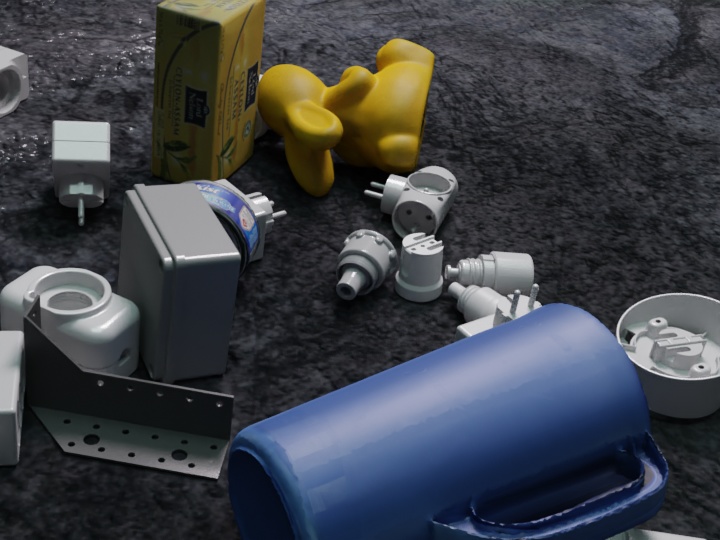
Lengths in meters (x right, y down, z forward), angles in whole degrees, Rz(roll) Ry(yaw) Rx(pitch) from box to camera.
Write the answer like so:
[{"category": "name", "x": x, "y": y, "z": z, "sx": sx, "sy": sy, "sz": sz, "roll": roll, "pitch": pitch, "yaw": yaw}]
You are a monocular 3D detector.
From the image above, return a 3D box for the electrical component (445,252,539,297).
[{"category": "electrical component", "x": 0.112, "y": 0.004, "z": 0.913, "sx": 0.078, "sy": 0.040, "sz": 0.040, "roll": 4, "pitch": 33, "yaw": -9}]

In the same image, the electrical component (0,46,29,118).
[{"category": "electrical component", "x": -0.375, "y": -0.185, "z": 1.071, "sx": 0.056, "sy": 0.050, "sz": 0.089, "roll": 20, "pitch": 35, "yaw": 17}]

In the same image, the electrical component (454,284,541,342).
[{"category": "electrical component", "x": 0.120, "y": 0.044, "z": 0.821, "sx": 0.083, "sy": 0.075, "sz": 0.047, "roll": -16, "pitch": 40, "yaw": -33}]

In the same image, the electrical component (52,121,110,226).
[{"category": "electrical component", "x": -0.240, "y": -0.077, "z": 0.927, "sx": 0.047, "sy": 0.083, "sz": 0.075, "roll": 0, "pitch": 72, "yaw": -14}]

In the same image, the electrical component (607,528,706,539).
[{"category": "electrical component", "x": 0.168, "y": 0.180, "z": 0.657, "sx": 0.081, "sy": 0.043, "sz": 0.043, "roll": 9, "pitch": 33, "yaw": 0}]

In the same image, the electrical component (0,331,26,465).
[{"category": "electrical component", "x": -0.259, "y": 0.082, "z": 0.696, "sx": 0.076, "sy": 0.047, "sz": 0.083, "roll": 0, "pitch": 34, "yaw": -13}]

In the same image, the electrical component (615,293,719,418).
[{"category": "electrical component", "x": 0.245, "y": 0.065, "z": 0.831, "sx": 0.099, "sy": 0.064, "sz": 0.099, "roll": 6, "pitch": 33, "yaw": -4}]

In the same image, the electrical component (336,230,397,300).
[{"category": "electrical component", "x": 0.000, "y": 0.000, "z": 0.890, "sx": 0.048, "sy": 0.048, "sz": 0.062, "roll": 18, "pitch": 41, "yaw": 14}]

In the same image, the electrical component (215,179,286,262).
[{"category": "electrical component", "x": -0.100, "y": -0.045, "z": 0.928, "sx": 0.077, "sy": 0.047, "sz": 0.066, "roll": -19, "pitch": 42, "yaw": -36}]

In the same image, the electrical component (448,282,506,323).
[{"category": "electrical component", "x": 0.097, "y": 0.029, "z": 0.878, "sx": 0.035, "sy": 0.035, "sz": 0.061, "roll": -19, "pitch": 40, "yaw": -37}]

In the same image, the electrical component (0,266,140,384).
[{"category": "electrical component", "x": -0.206, "y": 0.038, "z": 0.765, "sx": 0.095, "sy": 0.059, "sz": 0.053, "roll": 21, "pitch": 35, "yaw": 18}]

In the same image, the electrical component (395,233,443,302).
[{"category": "electrical component", "x": 0.051, "y": -0.003, "z": 0.901, "sx": 0.040, "sy": 0.046, "sz": 0.040, "roll": 3, "pitch": 33, "yaw": -2}]

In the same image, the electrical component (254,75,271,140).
[{"category": "electrical component", "x": -0.095, "y": -0.165, "z": 1.116, "sx": 0.079, "sy": 0.043, "sz": 0.077, "roll": 13, "pitch": 33, "yaw": 4}]

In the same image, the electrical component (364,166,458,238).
[{"category": "electrical component", "x": 0.044, "y": -0.067, "z": 1.000, "sx": 0.079, "sy": 0.044, "sz": 0.077, "roll": 16, "pitch": 33, "yaw": 12}]

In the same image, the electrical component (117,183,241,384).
[{"category": "electrical component", "x": -0.134, "y": 0.008, "z": 0.785, "sx": 0.056, "sy": 0.108, "sz": 0.108, "roll": -6, "pitch": 36, "yaw": -26}]
